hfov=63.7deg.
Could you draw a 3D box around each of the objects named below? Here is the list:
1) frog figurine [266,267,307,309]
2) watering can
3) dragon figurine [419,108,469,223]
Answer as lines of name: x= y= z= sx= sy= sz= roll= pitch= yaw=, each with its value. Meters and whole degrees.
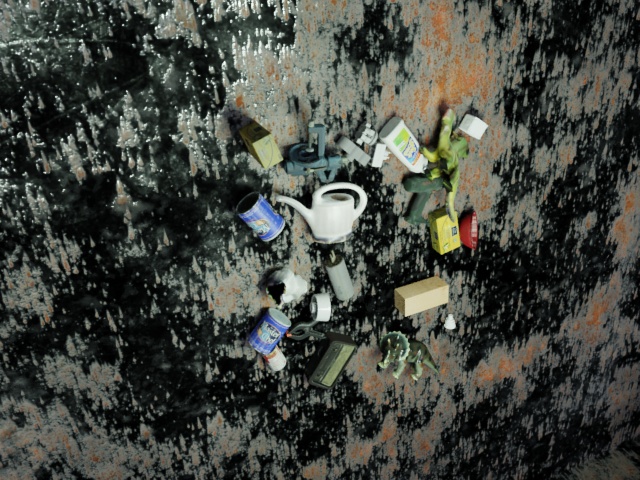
frog figurine: x=-0.118 y=0.164 z=1.892 sx=0.161 sy=0.123 sz=0.135 roll=-28 pitch=120 yaw=-53
watering can: x=0.006 y=-0.091 z=1.810 sx=0.349 sy=0.105 sz=0.220 roll=-9 pitch=116 yaw=-21
dragon figurine: x=0.498 y=-0.290 z=1.913 sx=0.246 sy=0.123 sz=0.402 roll=-42 pitch=124 yaw=-30
